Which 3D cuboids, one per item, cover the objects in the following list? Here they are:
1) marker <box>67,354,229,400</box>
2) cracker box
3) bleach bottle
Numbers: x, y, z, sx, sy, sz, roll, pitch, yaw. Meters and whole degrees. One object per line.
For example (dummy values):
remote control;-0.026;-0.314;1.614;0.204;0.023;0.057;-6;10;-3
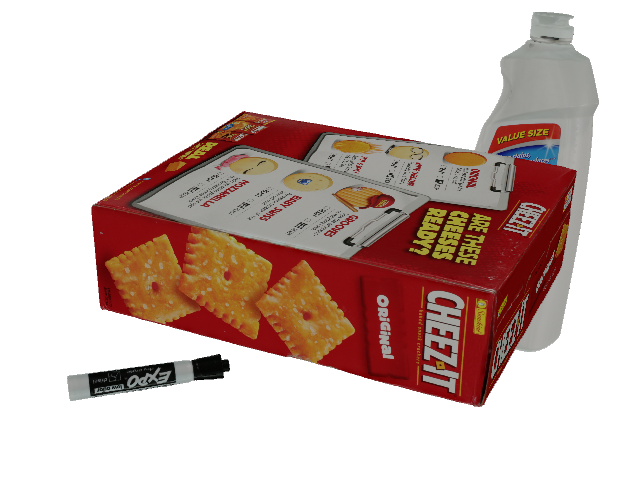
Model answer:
marker;-0.128;0.102;0.804;0.121;0.020;0.020;-7;1;-12
cracker box;0.012;0.000;0.577;0.214;0.072;0.164;13;28;22
bleach bottle;0.152;-0.047;0.816;0.103;0.251;0.067;17;21;32
